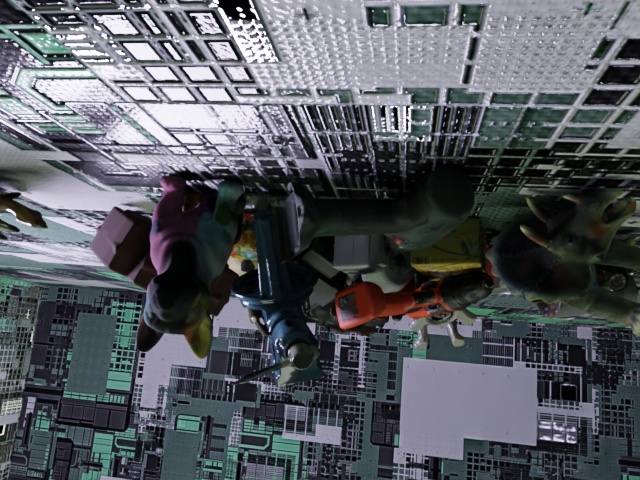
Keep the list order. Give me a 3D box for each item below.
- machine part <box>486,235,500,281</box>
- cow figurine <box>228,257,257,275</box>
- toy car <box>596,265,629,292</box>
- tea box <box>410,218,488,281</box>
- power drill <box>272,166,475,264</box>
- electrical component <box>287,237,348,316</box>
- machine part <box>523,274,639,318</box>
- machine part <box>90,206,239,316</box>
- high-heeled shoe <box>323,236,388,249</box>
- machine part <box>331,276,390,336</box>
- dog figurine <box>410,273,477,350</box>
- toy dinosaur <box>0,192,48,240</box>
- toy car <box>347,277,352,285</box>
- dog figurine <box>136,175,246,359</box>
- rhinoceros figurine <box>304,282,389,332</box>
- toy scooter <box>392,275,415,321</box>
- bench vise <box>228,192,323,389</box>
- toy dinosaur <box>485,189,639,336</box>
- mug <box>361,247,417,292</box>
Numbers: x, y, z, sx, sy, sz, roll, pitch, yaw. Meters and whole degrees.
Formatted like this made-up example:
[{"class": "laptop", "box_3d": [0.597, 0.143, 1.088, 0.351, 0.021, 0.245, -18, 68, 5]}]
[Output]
[{"class": "machine part", "box_3d": [0.293, 0.028, 0.835, 0.039, 0.084, 0.139, -29, 165, 29]}, {"class": "cow figurine", "box_3d": [-0.160, 0.039, 1.040, 0.127, 0.085, 0.195, 18, 160, -27]}, {"class": "toy car", "box_3d": [0.428, 0.054, 0.937, 0.202, 0.053, 0.089, 5, -170, 7]}, {"class": "tea box", "box_3d": [0.198, 0.018, 0.809, 0.098, 0.068, 0.169, -2, 167, 19]}, {"class": "power drill", "box_3d": [0.053, -0.016, 0.614, 0.207, 0.086, 0.232, 2, 167, -16]}, {"class": "electrical component", "box_3d": [-0.023, 0.049, 0.835, 0.115, 0.058, 0.134, 34, 134, -13]}, {"class": "machine part", "box_3d": [0.502, 0.102, 1.013, 0.243, 0.079, 0.079, -3, 171, -12]}, {"class": "machine part", "box_3d": [-0.243, 0.031, 0.850, 0.201, 0.087, 0.202, 32, 173, -35]}, {"class": "high-heeled shoe", "box_3d": [-0.002, -0.003, 0.884, 0.145, 0.086, 0.249, 43, 133, -16]}, {"class": "machine part", "box_3d": [0.071, 0.119, 1.151, 0.179, 0.179, 0.056, 6, 172, -6]}, {"class": "dog figurine", "box_3d": [0.223, 0.097, 1.066, 0.121, 0.191, 0.172, 2, 137, -5]}, {"class": "toy dinosaur", "box_3d": [-0.571, -0.044, 0.764, 0.472, 0.105, 0.198, 7, 174, 16]}, {"class": "toy car", "box_3d": [0.008, 0.064, 1.032, 0.161, 0.109, 0.103, 10, 168, -29]}, {"class": "dog figurine", "box_3d": [-0.165, 0.036, 0.682, 0.108, 0.219, 0.191, 9, 168, -5]}, {"class": "rhinoceros figurine", "box_3d": [0.031, 0.120, 0.962, 0.190, 0.073, 0.112, 2, 155, -9]}, {"class": "toy scooter", "box_3d": [0.142, 0.090, 1.041, 0.075, 0.135, 0.184, 5, 170, -5]}, {"class": "bench vise", "box_3d": [-0.057, 0.060, 0.699, 0.129, 0.240, 0.224, -8, -163, -1]}, {"class": "toy dinosaur", "box_3d": [0.317, 0.028, 0.716, 0.192, 0.131, 0.404, 20, 180, 13]}, {"class": "mug", "box_3d": [0.127, 0.036, 0.869, 0.109, 0.081, 0.107, -38, 177, -13]}]
